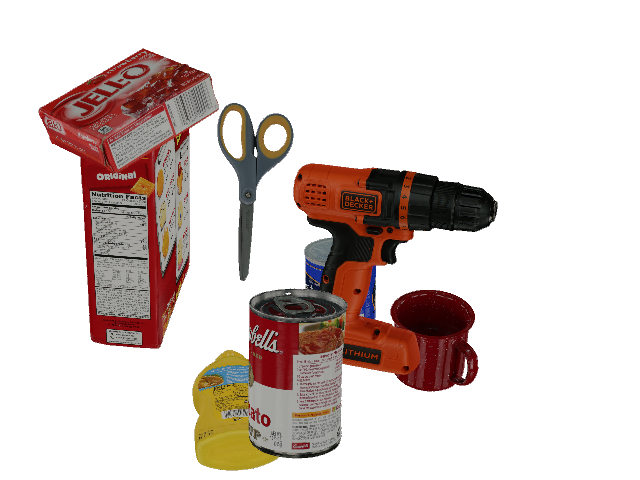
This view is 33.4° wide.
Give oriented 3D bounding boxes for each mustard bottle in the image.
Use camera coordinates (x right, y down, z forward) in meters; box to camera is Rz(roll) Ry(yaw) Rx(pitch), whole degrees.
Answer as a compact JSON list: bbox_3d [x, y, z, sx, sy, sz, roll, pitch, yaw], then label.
[{"bbox_3d":[-0.101,0.187,1.249,0.096,0.058,0.191,-5,28,-6],"label":"mustard bottle"}]

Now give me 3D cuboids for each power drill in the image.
[{"bbox_3d":[0.062,0.025,0.981,0.184,0.188,0.057,9,19,16],"label":"power drill"}]

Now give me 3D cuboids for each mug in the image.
[{"bbox_3d":[0.131,0.119,1.189,0.093,0.081,0.117,-24,39,-34],"label":"mug"}]

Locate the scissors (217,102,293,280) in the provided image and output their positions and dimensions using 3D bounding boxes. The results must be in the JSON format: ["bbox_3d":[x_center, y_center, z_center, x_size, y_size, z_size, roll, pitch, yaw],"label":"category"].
[{"bbox_3d":[-0.065,-0.061,1.208,0.096,0.202,0.016,-11,-8,-13],"label":"scissors"}]

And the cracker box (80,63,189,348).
[{"bbox_3d":[-0.164,-0.035,0.961,0.072,0.214,0.164,3,26,2],"label":"cracker box"}]

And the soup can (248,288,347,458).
[{"bbox_3d":[-0.016,0.092,0.746,0.068,0.102,0.068,2,14,-1],"label":"soup can"}]

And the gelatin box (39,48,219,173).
[{"bbox_3d":[-0.122,-0.084,0.679,0.089,0.030,0.073,-37,43,-28],"label":"gelatin box"}]

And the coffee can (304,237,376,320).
[{"bbox_3d":[0.029,0.078,1.521,0.103,0.140,0.103,0,21,0],"label":"coffee can"}]
